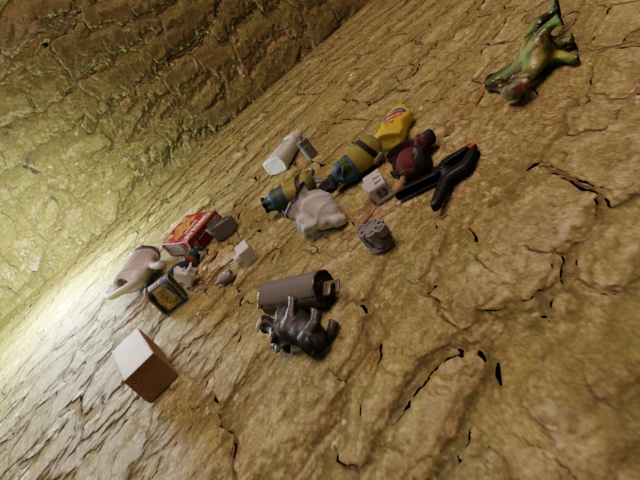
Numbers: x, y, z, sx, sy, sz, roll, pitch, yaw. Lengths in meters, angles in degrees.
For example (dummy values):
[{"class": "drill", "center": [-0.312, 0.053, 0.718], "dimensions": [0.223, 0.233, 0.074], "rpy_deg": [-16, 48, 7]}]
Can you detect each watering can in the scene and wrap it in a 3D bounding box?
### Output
[{"class": "watering can", "center": [-0.639, 0.102, 1.855], "dimensions": [0.344, 0.102, 0.230], "rpy_deg": [-28, 26, 24]}]

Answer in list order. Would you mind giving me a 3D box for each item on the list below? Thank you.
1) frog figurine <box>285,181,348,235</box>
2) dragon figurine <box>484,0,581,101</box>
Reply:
[{"class": "frog figurine", "center": [0.004, -0.067, 1.340], "dimensions": [0.160, 0.119, 0.140], "rpy_deg": [20, 45, 20]}, {"class": "dragon figurine", "center": [0.519, -0.476, 1.314], "dimensions": [0.239, 0.121, 0.420], "rpy_deg": [-30, 25, 36]}]
